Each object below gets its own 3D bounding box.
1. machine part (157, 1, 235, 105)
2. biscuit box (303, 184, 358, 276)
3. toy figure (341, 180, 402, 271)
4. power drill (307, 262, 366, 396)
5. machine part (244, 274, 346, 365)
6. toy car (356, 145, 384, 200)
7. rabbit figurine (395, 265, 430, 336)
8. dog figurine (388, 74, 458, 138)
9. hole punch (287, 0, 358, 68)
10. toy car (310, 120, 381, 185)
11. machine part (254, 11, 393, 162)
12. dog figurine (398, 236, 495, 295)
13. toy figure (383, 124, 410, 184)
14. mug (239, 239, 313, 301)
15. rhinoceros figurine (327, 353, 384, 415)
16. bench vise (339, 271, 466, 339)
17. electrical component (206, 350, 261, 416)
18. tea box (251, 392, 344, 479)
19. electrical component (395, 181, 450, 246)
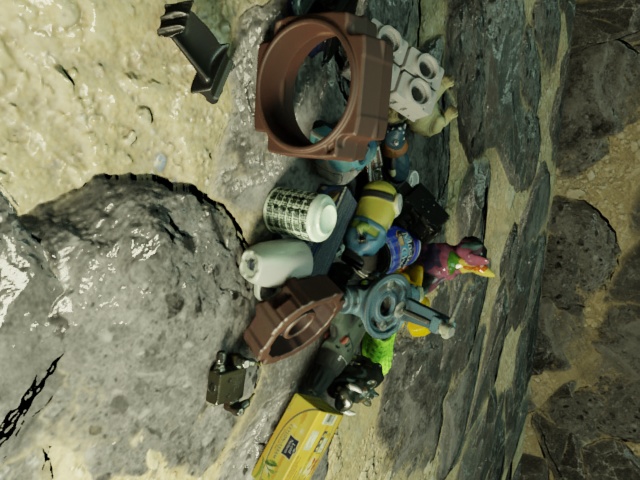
[{"bbox_3d":[-0.155,-0.241,0.693,0.084,0.039,0.138,-63,154,-14],"label":"machine part"},{"bbox_3d":[-0.002,-0.003,0.973,0.062,0.059,0.202,52,56,-50],"label":"biscuit box"},{"bbox_3d":[0.095,-0.033,1.028,0.089,0.082,0.180,40,69,-18],"label":"toy figure"},{"bbox_3d":[0.029,0.163,1.050,0.232,0.086,0.207,-46,130,-38],"label":"power drill"},{"bbox_3d":[-0.042,0.129,0.887,0.179,0.056,0.179,-32,153,-18],"label":"machine part"},{"bbox_3d":[0.106,-0.149,1.103,0.089,0.053,0.201,-30,125,-45],"label":"toy car"},{"bbox_3d":[0.188,0.140,1.194,0.173,0.122,0.162,32,50,-61],"label":"rabbit figurine"},{"bbox_3d":[0.197,-0.270,1.180,0.190,0.121,0.172,-36,126,-28],"label":"dog figurine"},{"bbox_3d":[0.005,-0.369,0.876,0.115,0.092,0.142,100,13,-65],"label":"hole punch"},{"bbox_3d":[0.039,-0.154,0.969,0.161,0.109,0.102,-29,145,-63],"label":"toy car"},{"bbox_3d":[-0.001,-0.219,0.785,0.087,0.202,0.200,-7,105,-53],"label":"machine part"},{"bbox_3d":[0.309,0.072,1.315,0.108,0.219,0.191,51,57,-45],"label":"dog figurine"},{"bbox_3d":[0.162,-0.184,1.151,0.154,0.058,0.064,73,12,-51],"label":"toy figure"},{"bbox_3d":[-0.080,0.048,0.867,0.107,0.081,0.109,3,117,-49],"label":"mug"},{"bbox_3d":[0.074,0.302,1.119,0.190,0.112,0.073,-9,118,-63],"label":"rhinoceros figurine"},{"bbox_3d":[0.152,0.123,0.961,0.223,0.241,0.128,18,91,-42],"label":"bench vise"},{"bbox_3d":[-0.137,0.225,0.850,0.078,0.045,0.102,12,89,-58],"label":"electrical component"},{"bbox_3d":[-0.040,0.375,0.988,0.169,0.068,0.098,-59,143,-5],"label":"tea box"},{"bbox_3d":[0.212,-0.065,1.171,0.058,0.134,0.115,-46,178,34],"label":"electrical component"}]
